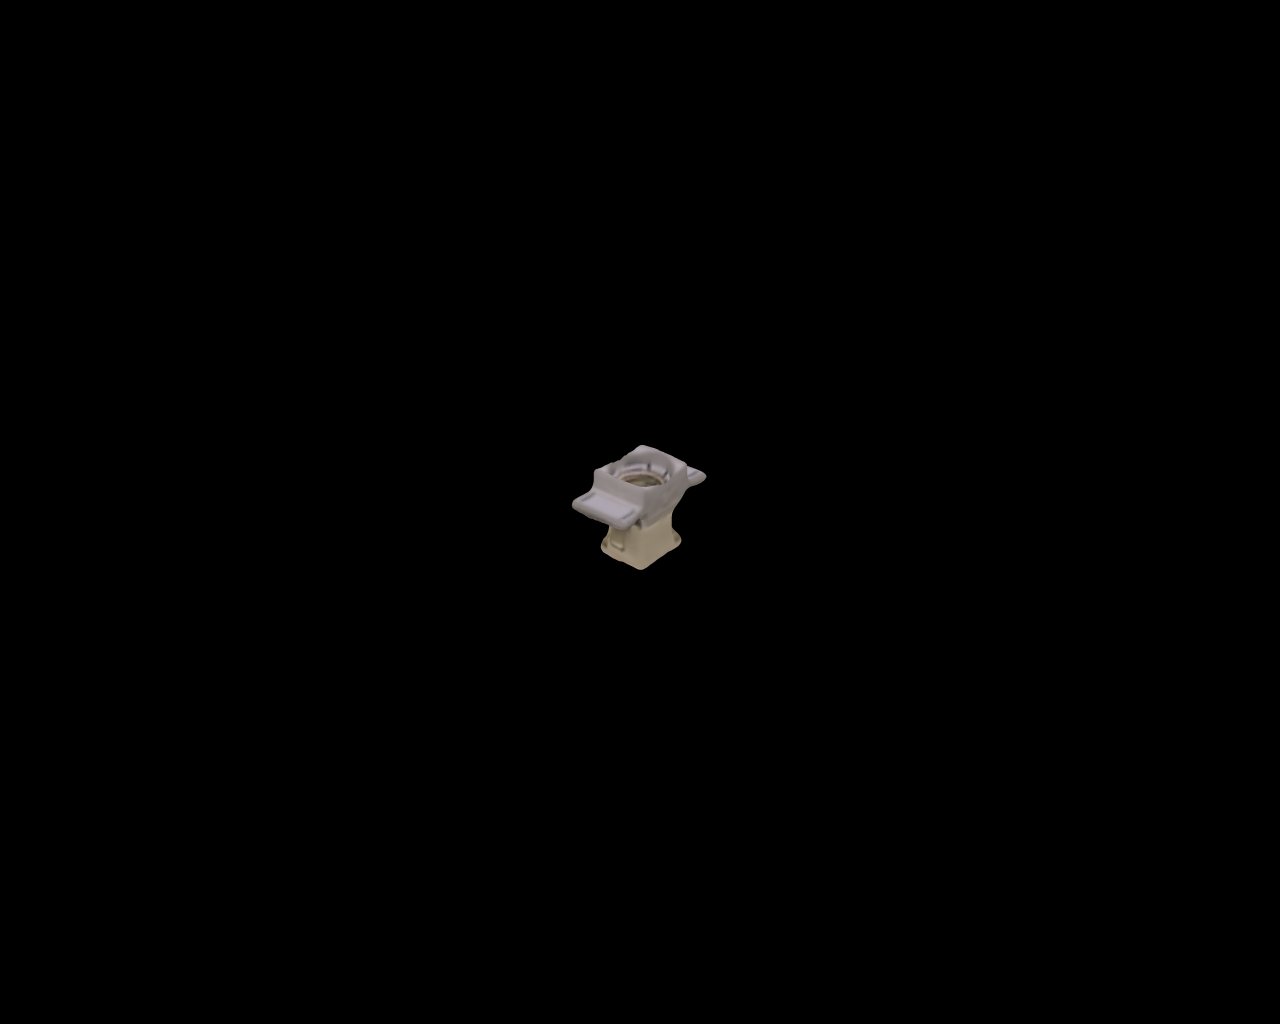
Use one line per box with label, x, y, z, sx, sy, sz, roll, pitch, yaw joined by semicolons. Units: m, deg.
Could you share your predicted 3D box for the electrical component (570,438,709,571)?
electrical component;0.001;-0.003;0.650;0.042;0.063;0.081;24;39;34
